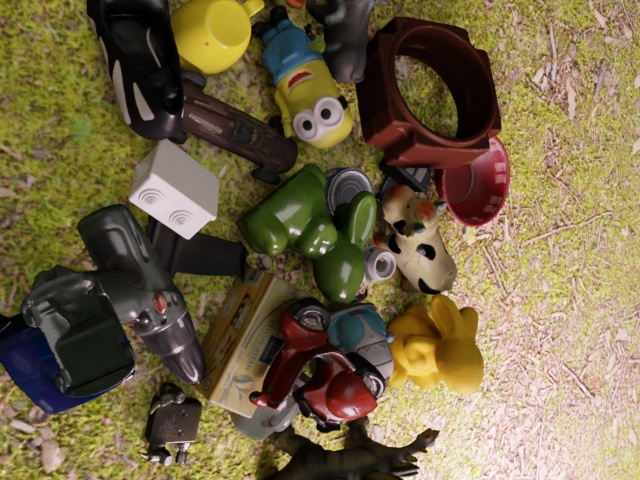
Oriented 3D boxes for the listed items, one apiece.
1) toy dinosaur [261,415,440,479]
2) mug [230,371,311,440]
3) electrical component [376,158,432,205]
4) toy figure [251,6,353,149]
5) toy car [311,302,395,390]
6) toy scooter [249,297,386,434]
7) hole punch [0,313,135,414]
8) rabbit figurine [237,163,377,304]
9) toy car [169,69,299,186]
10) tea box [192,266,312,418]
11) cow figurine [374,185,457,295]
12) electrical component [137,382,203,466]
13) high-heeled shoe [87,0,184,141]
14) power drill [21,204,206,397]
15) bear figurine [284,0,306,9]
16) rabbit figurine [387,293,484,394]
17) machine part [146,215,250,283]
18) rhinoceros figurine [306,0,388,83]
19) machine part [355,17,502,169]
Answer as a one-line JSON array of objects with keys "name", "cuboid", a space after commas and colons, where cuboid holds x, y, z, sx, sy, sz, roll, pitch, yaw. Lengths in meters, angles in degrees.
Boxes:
[{"name": "toy dinosaur", "cuboid": [0.001, 0.325, 0.713, 0.471, 0.199, 0.105, -5, 95, -33]}, {"name": "mug", "cuboid": [-0.064, 0.218, 0.719, 0.080, 0.110, 0.107, 39, 88, -34]}, {"name": "electrical component", "cuboid": [0.131, -0.106, 0.833, 0.074, 0.048, 0.119, 39, 73, -29]}, {"name": "toy figure", "cuboid": [-0.018, -0.205, 0.691, 0.089, 0.082, 0.180, -22, 83, -49]}, {"name": "toy car", "cuboid": [0.051, 0.178, 0.766, 0.109, 0.103, 0.161, -6, 117, -32]}, {"name": "toy scooter", "cuboid": [-0.009, 0.170, 0.647, 0.135, 0.075, 0.183, -46, 113, -19]}, {"name": "hole punch", "cuboid": [-0.276, 0.122, 0.583, 0.116, 0.092, 0.142, -35, 116, -20]}, {"name": "rabbit figurine", "cuboid": [-0.001, -0.002, 0.703, 0.159, 0.121, 0.170, -43, 101, -22]}, {"name": "toy car", "cuboid": [-0.113, -0.139, 0.675, 0.202, 0.053, 0.089, 23, 87, -33]}, {"name": "tea box", "cuboid": [-0.093, 0.125, 0.690, 0.068, 0.098, 0.169, 33, 80, -30]}, {"name": "cow figurine", "cuboid": [0.149, 0.002, 0.810, 0.085, 0.127, 0.194, -44, 118, -24]}, {"name": "electrical component", "cuboid": [-0.187, 0.232, 0.673, 0.078, 0.045, 0.102, 19, 85, -31]}, {"name": "high-heeled shoe", "cuboid": [-0.185, -0.229, 0.562, 0.086, 0.145, 0.248, -8, 101, -32]}, {"name": "power drill", "cuboid": [-0.190, 0.078, 0.545, 0.086, 0.207, 0.232, -22, 97, 10]}, {"name": "bear figurine", "cuboid": [-0.092, -0.359, 0.618, 0.196, 0.132, 0.120, 8, 59, -26]}, {"name": "rabbit figurine", "cuboid": [0.189, 0.171, 0.829, 0.122, 0.173, 0.162, 26, 86, -28]}, {"name": "machine part", "cuboid": [-0.153, 0.014, 0.674, 0.139, 0.039, 0.084, 16, 82, -29]}, {"name": "rhinoceros figurine", "cuboid": [0.037, -0.307, 0.714, 0.073, 0.112, 0.190, 2, 102, -30]}, {"name": "machine part", "cuboid": [0.158, -0.209, 0.777, 0.201, 0.087, 0.201, -2, 78, -25]}]
